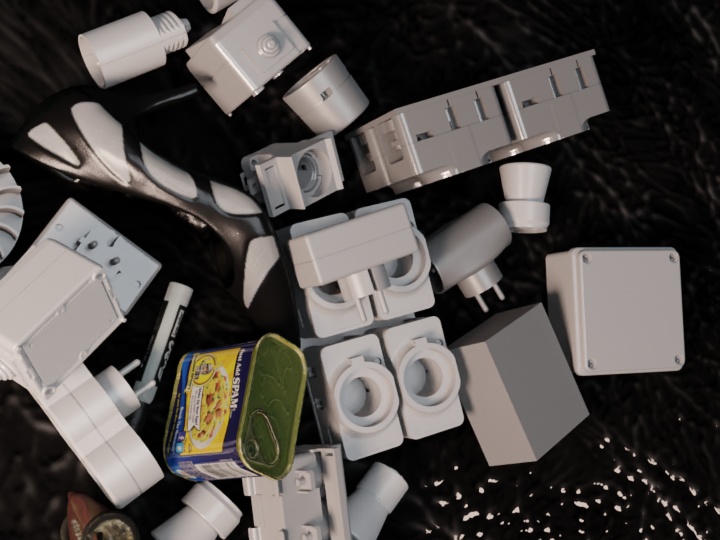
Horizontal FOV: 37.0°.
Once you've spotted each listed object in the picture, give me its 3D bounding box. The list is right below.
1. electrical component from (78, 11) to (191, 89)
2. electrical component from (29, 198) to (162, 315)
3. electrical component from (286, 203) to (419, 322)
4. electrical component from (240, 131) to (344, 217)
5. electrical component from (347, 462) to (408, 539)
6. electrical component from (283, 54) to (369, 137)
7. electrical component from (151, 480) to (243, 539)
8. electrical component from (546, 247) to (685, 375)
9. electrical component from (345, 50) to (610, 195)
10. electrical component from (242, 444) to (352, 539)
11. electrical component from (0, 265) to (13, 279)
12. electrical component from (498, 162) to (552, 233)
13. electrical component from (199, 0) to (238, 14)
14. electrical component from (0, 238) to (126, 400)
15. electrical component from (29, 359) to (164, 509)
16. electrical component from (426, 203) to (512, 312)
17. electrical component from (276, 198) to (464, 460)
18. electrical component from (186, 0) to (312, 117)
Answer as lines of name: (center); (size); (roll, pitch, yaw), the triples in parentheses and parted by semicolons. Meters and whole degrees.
electrical component: (-0.166, -0.171, 0.813); (0.081, 0.043, 0.043); (-28, 96, -21)
electrical component: (-0.188, -0.010, 0.774); (0.083, 0.076, 0.047); (38, 73, -15)
electrical component: (0.000, 0.000, 0.796); (0.083, 0.047, 0.075); (-19, 93, -22)
electrical component: (-0.054, -0.075, 0.833); (0.081, 0.064, 0.042); (-31, 116, -41)
electrical component: (0.008, 0.186, 0.856); (0.044, 0.044, 0.065); (45, 67, -13)
electrical component: (-0.026, -0.137, 0.861); (0.055, 0.055, 0.047); (-45, 106, -19)
electrical component: (-0.121, 0.190, 0.802); (0.045, 0.045, 0.055); (47, 71, -12)
electrical component: (0.224, 0.036, 0.944); (0.109, 0.056, 0.108); (-1, 86, -22)
electrical component: (0.097, -0.116, 0.880); (0.186, 0.105, 0.060); (-20, 93, -22)
electrical component: (-0.045, 0.196, 0.808); (0.063, 0.079, 0.121); (-4, 86, -40)
electrical component: (-0.256, 0.025, 0.752); (0.062, 0.043, 0.043); (-36, 101, -54)
electrical component: (0.142, -0.062, 0.926); (0.045, 0.045, 0.055); (5, 84, -21)
electrical component: (-0.098, -0.230, 0.844); (0.055, 0.045, 0.045); (-23, 95, -22)
electrical component: (-0.216, 0.035, 0.719); (0.061, 0.061, 0.096); (26, 58, 25)
electrical component: (-0.182, 0.093, 0.769); (0.074, 0.052, 0.138); (-36, 83, -20)
electrical component: (0.094, -0.003, 0.903); (0.077, 0.043, 0.079); (-35, 98, -20)
electrical component: (0.007, 0.046, 0.856); (0.105, 0.060, 0.186); (-15, 91, -22)
electrical component: (-0.086, -0.167, 0.816); (0.062, 0.096, 0.061); (-44, 101, -19)
